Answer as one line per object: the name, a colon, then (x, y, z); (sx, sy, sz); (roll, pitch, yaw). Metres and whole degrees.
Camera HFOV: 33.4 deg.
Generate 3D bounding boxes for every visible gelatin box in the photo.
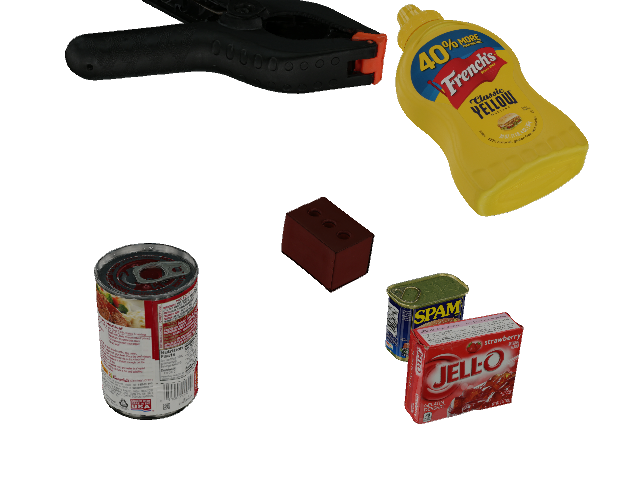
gelatin box: (0.112, 0.100, 0.842); (0.089, 0.073, 0.030); (-9, 30, -21)

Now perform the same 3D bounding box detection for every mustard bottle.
mustard bottle: (0.113, -0.112, 0.815); (0.096, 0.192, 0.058); (-25, -30, -10)

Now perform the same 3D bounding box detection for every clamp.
clamp: (-0.053, -0.110, 0.595); (0.171, 0.039, 0.120); (14, 45, 15)

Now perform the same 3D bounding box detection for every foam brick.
foam brick: (0.006, 0.003, 1.047); (0.052, 0.051, 0.078); (-26, 48, -34)

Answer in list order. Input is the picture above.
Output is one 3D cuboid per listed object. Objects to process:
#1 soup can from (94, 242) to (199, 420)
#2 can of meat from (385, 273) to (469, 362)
soup can: (-0.116, 0.062, 0.726); (0.068, 0.102, 0.068); (2, 30, -2)
can of meat: (0.131, 0.097, 1.334); (0.101, 0.084, 0.058); (-12, 30, -27)
